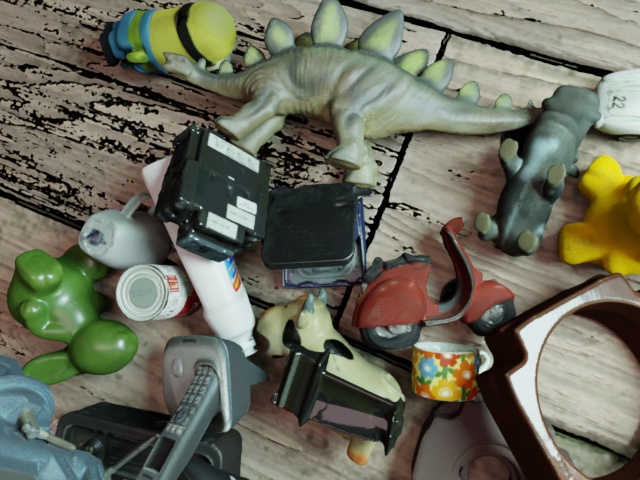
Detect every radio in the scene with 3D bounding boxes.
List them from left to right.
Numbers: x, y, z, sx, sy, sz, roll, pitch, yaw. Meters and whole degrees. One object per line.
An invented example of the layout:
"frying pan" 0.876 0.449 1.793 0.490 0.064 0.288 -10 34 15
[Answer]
"radio" -0.213 0.284 0.659 0.230 0.073 0.131 7 88 12

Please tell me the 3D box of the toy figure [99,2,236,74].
"toy figure" -0.196 -0.257 0.691 0.180 0.089 0.082 4 91 10

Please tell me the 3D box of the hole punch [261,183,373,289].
"hole punch" -0.001 -0.002 0.640 0.142 0.092 0.116 -5 59 17

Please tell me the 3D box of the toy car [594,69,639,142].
"toy car" 0.399 -0.141 0.571 0.202 0.056 0.073 5 86 13

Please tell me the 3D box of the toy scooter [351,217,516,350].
"toy scooter" 0.121 0.047 0.602 0.184 0.075 0.135 -8 89 1

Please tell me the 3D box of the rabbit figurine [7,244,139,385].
"rabbit figurine" -0.310 0.110 0.670 0.170 0.121 0.159 40 101 15

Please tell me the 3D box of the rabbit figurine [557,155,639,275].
"rabbit figurine" 0.325 -0.011 0.518 0.162 0.173 0.122 32 88 17

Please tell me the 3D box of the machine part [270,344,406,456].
"machine part" 0.021 0.165 0.557 0.139 0.039 0.084 23 93 14

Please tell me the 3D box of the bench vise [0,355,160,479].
"bench vise" -0.321 0.197 0.575 0.129 0.223 0.241 -51 53 2

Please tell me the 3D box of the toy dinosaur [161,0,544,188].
"toy dinosaur" 0.046 -0.168 0.627 0.472 0.105 0.198 15 84 2

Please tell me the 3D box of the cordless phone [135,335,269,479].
"cordless phone" -0.155 0.197 0.586 0.147 0.088 0.184 -11 39 47

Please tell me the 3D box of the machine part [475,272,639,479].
"machine part" 0.275 0.150 0.529 0.201 0.087 0.201 -25 80 -13

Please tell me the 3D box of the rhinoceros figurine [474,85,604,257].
"rhinoceros figurine" 0.239 -0.070 0.575 0.073 0.112 0.190 29 106 36

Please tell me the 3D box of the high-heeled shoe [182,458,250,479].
"high-heeled shoe" -0.017 0.273 0.589 0.249 0.086 0.145 40 69 -3

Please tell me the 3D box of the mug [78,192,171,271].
"mug" -0.240 -0.009 0.672 0.081 0.107 0.109 36 95 11

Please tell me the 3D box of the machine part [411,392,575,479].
"machine part" 0.184 0.257 0.586 0.179 0.056 0.179 -1 84 13

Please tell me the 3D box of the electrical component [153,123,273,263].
"electrical component" -0.117 -0.046 0.600 0.058 0.115 0.134 -26 48 42

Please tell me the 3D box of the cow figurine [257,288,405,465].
"cow figurine" 0.008 0.143 0.619 0.195 0.085 0.127 35 99 15
